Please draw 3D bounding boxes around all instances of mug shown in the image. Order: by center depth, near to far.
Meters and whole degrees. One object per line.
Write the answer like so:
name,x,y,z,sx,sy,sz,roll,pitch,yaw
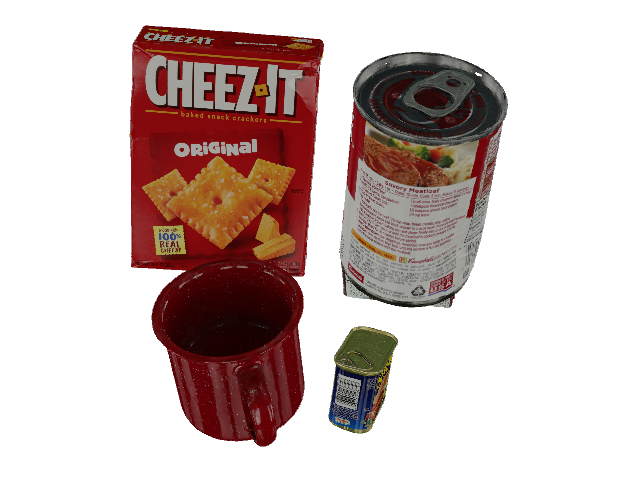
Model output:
mug,-0.049,0.078,0.662,0.093,0.081,0.117,-17,40,-14

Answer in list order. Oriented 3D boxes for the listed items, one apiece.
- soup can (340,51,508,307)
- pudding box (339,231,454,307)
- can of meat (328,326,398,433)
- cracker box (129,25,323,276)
soup can,0.046,-0.027,0.500,0.068,0.102,0.068,2,42,-2
pudding box,0.077,0.025,1.044,0.113,0.039,0.090,4,-31,7
can of meat,0.048,0.160,1.227,0.057,0.084,0.102,14,24,13
cracker box,-0.087,-0.076,0.966,0.164,0.214,0.072,4,24,-1
